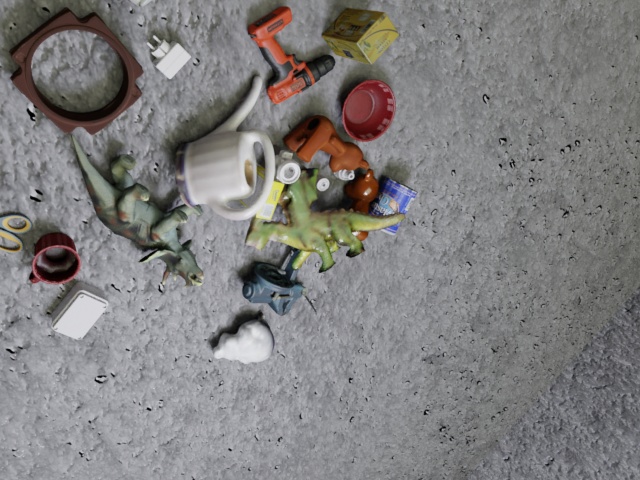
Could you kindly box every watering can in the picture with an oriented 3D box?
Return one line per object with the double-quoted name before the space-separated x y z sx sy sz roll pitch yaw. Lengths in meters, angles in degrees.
"watering can" -0.210 -0.201 1.150 0.224 0.353 0.102 -9 159 10

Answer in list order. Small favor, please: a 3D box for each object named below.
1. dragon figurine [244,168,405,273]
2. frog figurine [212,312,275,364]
"dragon figurine" 0.004 -0.065 1.283 0.413 0.122 0.240 -29 105 -17
"frog figurine" -0.211 0.289 1.419 0.161 0.124 0.134 -18 142 -35
